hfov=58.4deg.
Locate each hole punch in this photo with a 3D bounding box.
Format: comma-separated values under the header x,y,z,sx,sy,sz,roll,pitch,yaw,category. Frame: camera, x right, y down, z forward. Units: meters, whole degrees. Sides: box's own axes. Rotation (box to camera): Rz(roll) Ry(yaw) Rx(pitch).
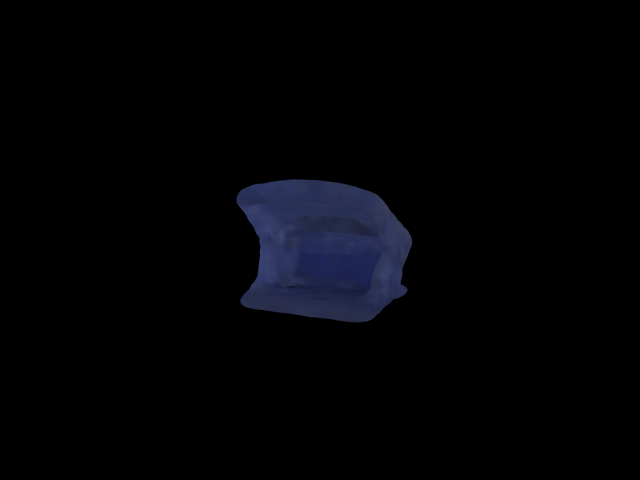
x,y,z,sx,sy,sz,roll,pitch,yaw,category
0.004,0.001,0.400,0.108,0.091,0.101,4,10,24,hole punch
